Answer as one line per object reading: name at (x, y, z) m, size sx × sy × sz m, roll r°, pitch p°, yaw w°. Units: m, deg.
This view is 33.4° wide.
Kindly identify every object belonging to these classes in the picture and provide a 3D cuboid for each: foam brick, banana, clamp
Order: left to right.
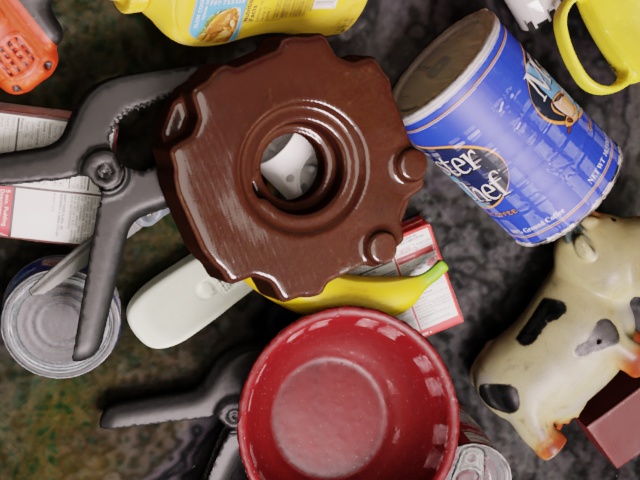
clamp at (-0.153, -0.047, 0.704) m, size 0.164 × 0.036 × 0.210 m, roll 41°, pitch 85°, yaw -11°
clamp at (-0.067, 0.141, 0.814) m, size 0.171 × 0.039 × 0.120 m, roll -28°, pitch 110°, yaw -3°
banana at (-0.007, 0.020, 0.762) m, size 0.197 × 0.037 × 0.069 m, roll 17°, pitch 91°, yaw -20°
foam brick at (0.250, 0.137, 0.873) m, size 0.078 × 0.051 × 0.053 m, roll -37°, pitch 110°, yaw 0°

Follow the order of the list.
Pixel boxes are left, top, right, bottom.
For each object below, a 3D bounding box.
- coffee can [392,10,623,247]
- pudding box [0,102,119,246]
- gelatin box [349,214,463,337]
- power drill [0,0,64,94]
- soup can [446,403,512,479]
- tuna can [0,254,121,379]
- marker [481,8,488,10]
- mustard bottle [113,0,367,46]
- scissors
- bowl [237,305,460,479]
coffee can at (0.131, -0.078, 0.761) m, size 0.140 × 0.103 × 0.103 m, roll 41°, pitch 94°, yaw -19°
pudding box at (-0.200, -0.046, 0.735) m, size 0.113 × 0.039 × 0.090 m, roll 6°, pitch 102°, yaw -17°
gelatin box at (0.060, 0.034, 0.816) m, size 0.073 × 0.030 × 0.089 m, roll -23°, pitch 108°, yaw -3°
power drill at (-0.185, -0.214, 0.683) m, size 0.187 × 0.057 × 0.184 m, roll -35°, pitch 113°, yaw 2°
soup can at (0.098, 0.166, 0.822) m, size 0.068 × 0.102 × 0.068 m, roll -3°, pitch 106°, yaw -11°
tuna can at (-0.186, 0.056, 0.769) m, size 0.086 × 0.034 × 0.086 m, roll -3°, pitch 106°, yaw -11°
marker at (0.156, -0.124, 0.797) m, size 0.020 × 0.020 × 0.121 m, roll -46°, pitch 109°, yaw 3°
mustard bottle at (-0.057, -0.171, 0.682) m, size 0.191 × 0.058 × 0.096 m, roll -12°, pitch 141°, yaw -29°
scissors at (-0.104, -0.014, 0.753) m, size 0.096 × 0.016 × 0.201 m, roll 43°, pitch 80°, yaw -27°
bowl at (0.015, 0.128, 0.758) m, size 0.162 × 0.055 × 0.162 m, roll 2°, pitch 83°, yaw -16°
